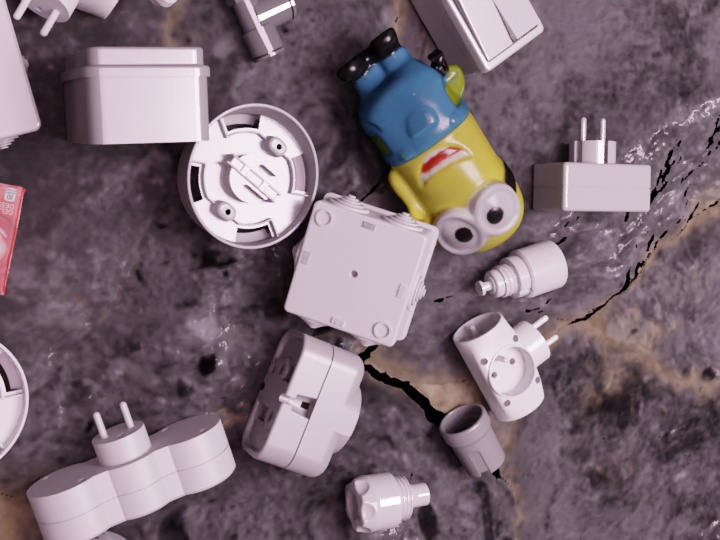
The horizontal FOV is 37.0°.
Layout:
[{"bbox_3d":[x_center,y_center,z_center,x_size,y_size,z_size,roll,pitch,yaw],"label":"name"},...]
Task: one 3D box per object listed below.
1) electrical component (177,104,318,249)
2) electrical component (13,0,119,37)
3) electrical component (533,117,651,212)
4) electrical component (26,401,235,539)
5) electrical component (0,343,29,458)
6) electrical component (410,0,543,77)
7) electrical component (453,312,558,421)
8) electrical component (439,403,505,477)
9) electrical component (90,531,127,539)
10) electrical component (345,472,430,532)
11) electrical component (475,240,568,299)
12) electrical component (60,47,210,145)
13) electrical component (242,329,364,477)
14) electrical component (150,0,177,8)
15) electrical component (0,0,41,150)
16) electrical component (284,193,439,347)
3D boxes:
[{"bbox_3d":[-0.079,-0.065,0.750,0.099,0.064,0.099,-2,95,-23],"label":"electrical component"},{"bbox_3d":[-0.196,-0.188,0.697,0.077,0.043,0.079,31,68,-22],"label":"electrical component"},{"bbox_3d":[0.188,-0.085,0.870,0.083,0.047,0.075,-1,93,-23],"label":"electrical component"},{"bbox_3d":[-0.161,0.127,0.739,0.138,0.052,0.073,-21,102,-19],"label":"electrical component"},{"bbox_3d":[-0.264,0.084,0.686,0.099,0.064,0.099,-2,95,-23],"label":"electrical component"},{"bbox_3d":[0.085,-0.202,0.809,0.062,0.061,0.096,-38,107,-16],"label":"electrical component"},{"bbox_3d":[0.124,0.067,0.857,0.079,0.044,0.077,-34,107,-16],"label":"electrical component"},{"bbox_3d":[0.090,0.135,0.853,0.040,0.040,0.046,-36,112,-16],"label":"electrical component"},{"bbox_3d":[-0.183,0.219,0.739,0.080,0.051,0.080,-2,95,-23],"label":"electrical component"},{"bbox_3d":[0.023,0.176,0.825,0.062,0.043,0.043,-4,96,-23],"label":"electrical component"},{"bbox_3d":[0.128,0.004,0.856,0.078,0.040,0.040,-18,101,-20],"label":"electrical component"},{"bbox_3d":[-0.146,-0.112,0.692,0.078,0.113,0.057,-5,99,-22],"label":"electrical component"},{"bbox_3d":[-0.039,0.099,0.787,0.059,0.054,0.095,24,85,-23],"label":"electrical component"},{"bbox_3d":[-0.130,-0.247,0.696,0.109,0.056,0.108,44,51,-20],"label":"electrical component"},{"bbox_3d":[-0.259,-0.120,0.679,0.100,0.048,0.099,-18,101,-20],"label":"electrical component"},{"bbox_3d":[0.000,0.000,0.769,0.100,0.048,0.099,19,101,8],"label":"electrical component"}]
